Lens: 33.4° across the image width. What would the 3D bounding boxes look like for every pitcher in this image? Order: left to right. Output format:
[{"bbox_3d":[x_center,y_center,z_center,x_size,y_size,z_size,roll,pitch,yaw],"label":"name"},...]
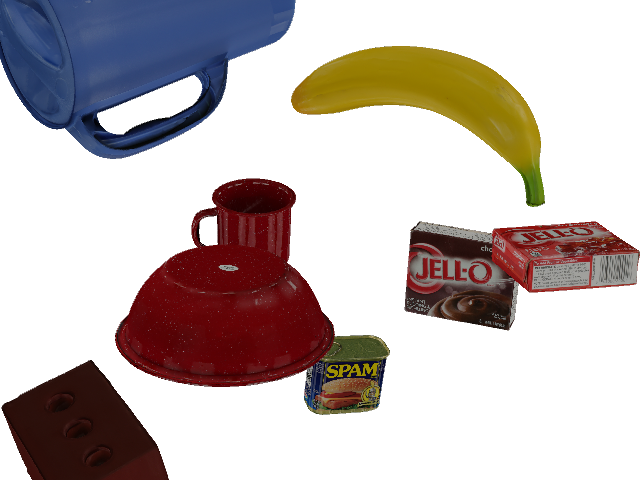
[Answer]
[{"bbox_3d":[-0.138,-0.181,0.902,0.242,0.149,0.145,-25,43,-34],"label":"pitcher"}]

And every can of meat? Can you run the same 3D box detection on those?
[{"bbox_3d":[0.031,0.172,1.360,0.102,0.084,0.057,-1,24,-17],"label":"can of meat"}]

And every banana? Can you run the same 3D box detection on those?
[{"bbox_3d":[0.061,-0.086,0.661,0.198,0.070,0.037,27,8,36],"label":"banana"}]

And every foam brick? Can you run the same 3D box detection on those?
[{"bbox_3d":[-0.115,0.109,0.529,0.052,0.051,0.078,-27,42,-24],"label":"foam brick"}]

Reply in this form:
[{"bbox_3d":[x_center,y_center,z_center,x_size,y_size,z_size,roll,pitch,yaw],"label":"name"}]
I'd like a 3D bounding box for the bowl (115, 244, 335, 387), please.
[{"bbox_3d":[-0.069,0.045,0.779,0.162,0.055,0.162,2,21,-1],"label":"bowl"}]

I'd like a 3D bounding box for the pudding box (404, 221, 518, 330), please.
[{"bbox_3d":[0.145,0.035,1.083,0.114,0.090,0.039,9,22,17],"label":"pudding box"}]

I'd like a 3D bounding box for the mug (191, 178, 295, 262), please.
[{"bbox_3d":[-0.086,-0.012,1.194,0.117,0.081,0.093,-6,30,-15],"label":"mug"}]

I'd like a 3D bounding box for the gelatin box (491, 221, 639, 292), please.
[{"bbox_3d":[0.183,0.011,0.804,0.089,0.030,0.073,-3,19,-11],"label":"gelatin box"}]
